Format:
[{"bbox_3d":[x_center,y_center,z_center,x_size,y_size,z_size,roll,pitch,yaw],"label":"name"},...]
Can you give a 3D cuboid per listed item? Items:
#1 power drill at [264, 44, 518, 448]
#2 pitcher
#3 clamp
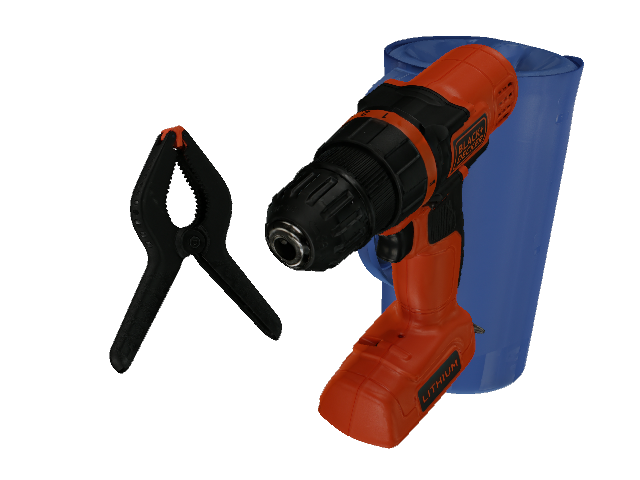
[{"bbox_3d":[0.037,0.013,0.535,0.057,0.188,0.184,25,43,27],"label":"power drill"},{"bbox_3d":[0.095,-0.017,0.751,0.149,0.243,0.145,4,21,2],"label":"pitcher"},{"bbox_3d":[-0.108,0.006,0.939,0.164,0.210,0.036,-1,0,-33],"label":"clamp"}]
